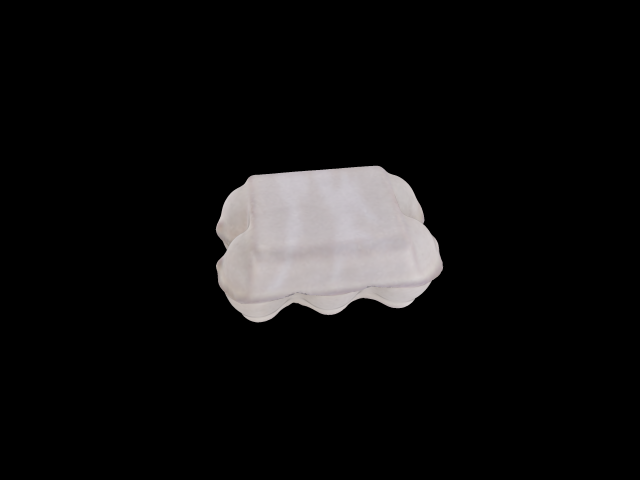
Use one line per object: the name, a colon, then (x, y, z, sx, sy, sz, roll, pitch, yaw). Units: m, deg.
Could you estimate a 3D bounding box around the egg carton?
egg carton: (0.004, 0.001, 0.400, 0.150, 0.069, 0.107, -6, 43, -6)
